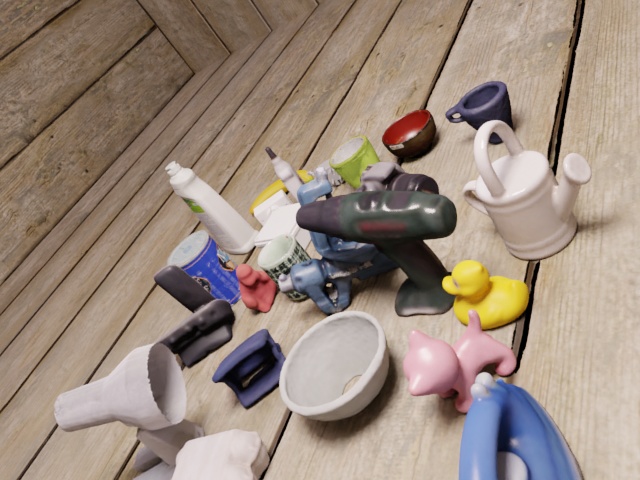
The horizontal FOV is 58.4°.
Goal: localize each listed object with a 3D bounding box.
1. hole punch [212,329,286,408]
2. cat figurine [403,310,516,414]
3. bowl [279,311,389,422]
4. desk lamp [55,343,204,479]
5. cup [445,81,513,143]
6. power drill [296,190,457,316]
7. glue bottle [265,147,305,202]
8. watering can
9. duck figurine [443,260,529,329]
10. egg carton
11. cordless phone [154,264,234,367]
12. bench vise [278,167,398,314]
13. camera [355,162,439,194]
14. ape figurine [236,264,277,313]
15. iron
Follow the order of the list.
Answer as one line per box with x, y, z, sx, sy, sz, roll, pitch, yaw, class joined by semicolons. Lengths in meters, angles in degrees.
-0.119;0.194;0.917;0.108;0.091;0.101;-39;29;-1;hole punch
0.150;0.137;0.663;0.128;0.118;0.067;-44;29;-9;cat figurine
0.031;0.182;0.780;0.167;0.075;0.167;-28;30;19;bowl
-0.265;0.270;0.849;0.203;0.214;0.118;-32;30;13;desk lamp
0.293;-0.217;1.028;0.117;0.095;0.092;-18;35;33;cup
0.100;0.013;0.802;0.228;0.209;0.076;-12;39;40;power drill
-0.064;-0.133;1.236;0.037;0.173;0.078;-35;29;6;glue bottle
0.265;-0.075;0.755;0.172;0.194;0.101;-20;34;31;watering can
0.208;0.062;0.737;0.104;0.086;0.077;-12;38;39;duck figurine
-0.142;0.323;0.783;0.150;0.070;0.107;-23;32;26;egg carton
-0.263;0.133;1.071;0.147;0.185;0.094;-37;29;3;cordless phone
0.013;0.007;0.899;0.207;0.220;0.121;-43;29;-8;bench vise
0.129;-0.079;1.013;0.143;0.101;0.136;-51;31;-21;camera
-0.125;0.083;1.082;0.078;0.092;0.076;-42;29;-7;ape figurine
0.163;0.210;0.518;0.118;0.142;0.258;-21;33;29;iron
